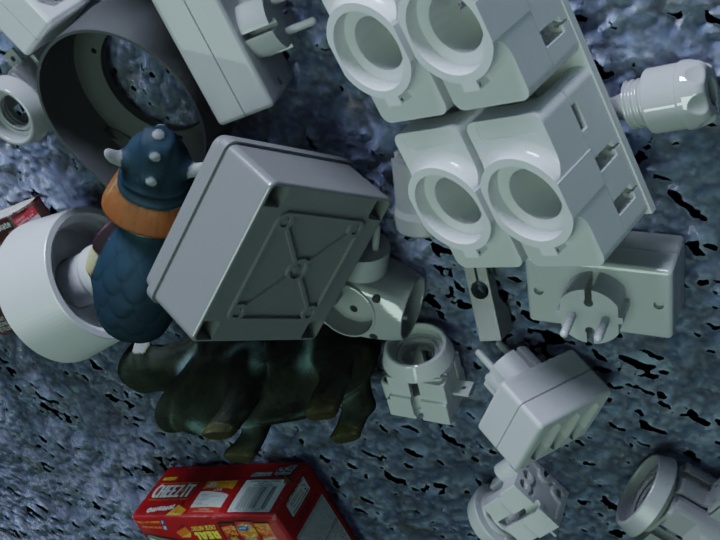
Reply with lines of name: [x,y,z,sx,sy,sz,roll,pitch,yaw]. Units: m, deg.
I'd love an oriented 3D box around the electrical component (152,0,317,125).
electrical component: [-0.061,-0.139,0.617,0.076,0.047,0.083,-16,116,24]

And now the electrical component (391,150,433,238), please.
electrical component: [0.038,-0.048,0.637,0.040,0.040,0.046,5,122,26]

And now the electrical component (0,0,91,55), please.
electrical component: [-0.227,-0.175,0.680,0.083,0.047,0.076,46,133,-10]

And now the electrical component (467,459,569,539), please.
electrical component: [0.110,0.166,0.761,0.066,0.048,0.055,43,126,-6]

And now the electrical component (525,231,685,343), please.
electrical component: [0.134,0.016,0.607,0.083,0.075,0.047,7,128,25]

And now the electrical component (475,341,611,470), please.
electrical component: [0.105,0.075,0.683,0.076,0.066,0.047,49,141,28]

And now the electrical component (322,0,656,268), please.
electrical component: [0.062,-0.089,0.557,0.105,0.060,0.186,-1,125,50]

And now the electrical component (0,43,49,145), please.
electrical component: [-0.218,-0.114,0.716,0.048,0.055,0.066,-25,110,40]

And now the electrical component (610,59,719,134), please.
electrical component: [0.149,-0.086,0.548,0.061,0.035,0.035,-6,121,35]

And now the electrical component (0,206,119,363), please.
electrical component: [-0.196,0.007,0.767,0.060,0.108,0.108,-20,113,32]

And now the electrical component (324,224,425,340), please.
electrical component: [0.000,0.000,0.692,0.077,0.044,0.079,17,130,17]

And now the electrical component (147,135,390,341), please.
electrical component: [-0.053,-0.016,0.631,0.056,0.109,0.108,42,113,32]

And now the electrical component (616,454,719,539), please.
electrical component: [0.203,0.155,0.691,0.057,0.058,0.078,31,134,1]

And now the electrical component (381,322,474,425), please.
electrical component: [0.042,0.069,0.722,0.066,0.048,0.055,7,135,25]
